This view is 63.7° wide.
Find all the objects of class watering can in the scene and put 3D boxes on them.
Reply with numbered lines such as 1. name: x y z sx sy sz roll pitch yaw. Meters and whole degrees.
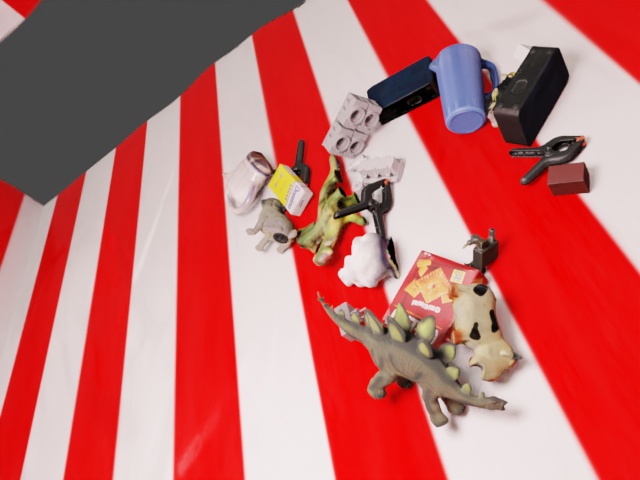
1. watering can: -0.278 -0.231 1.869 0.222 0.103 0.355 -49 34 15

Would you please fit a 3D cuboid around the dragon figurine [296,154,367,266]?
1. dragon figurine: 0.005 -0.077 1.536 0.240 0.121 0.420 -41 33 21

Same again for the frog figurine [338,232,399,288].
1. frog figurine: 0.112 0.057 1.323 0.158 0.122 0.138 -17 82 19
